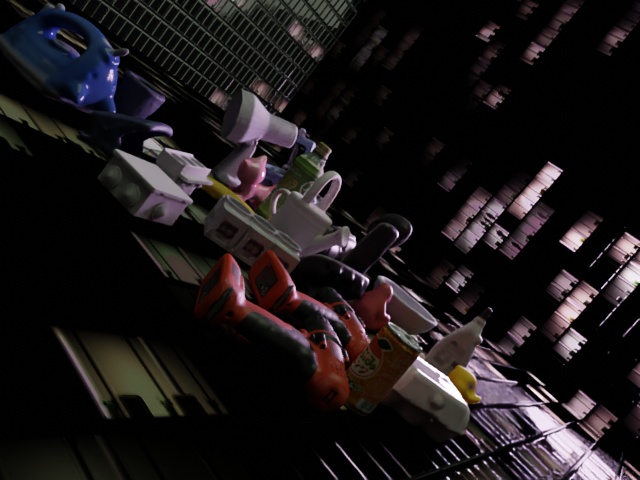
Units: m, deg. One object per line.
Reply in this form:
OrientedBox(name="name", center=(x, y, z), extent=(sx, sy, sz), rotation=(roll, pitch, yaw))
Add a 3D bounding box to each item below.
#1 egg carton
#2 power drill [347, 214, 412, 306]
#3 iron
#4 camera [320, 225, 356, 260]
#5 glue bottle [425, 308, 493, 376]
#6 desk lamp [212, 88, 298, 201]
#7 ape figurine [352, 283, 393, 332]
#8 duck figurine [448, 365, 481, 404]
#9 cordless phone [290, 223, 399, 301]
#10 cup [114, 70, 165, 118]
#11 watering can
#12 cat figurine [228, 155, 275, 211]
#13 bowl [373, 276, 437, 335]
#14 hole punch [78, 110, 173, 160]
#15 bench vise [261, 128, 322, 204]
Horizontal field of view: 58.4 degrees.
OrientedBox(name="egg carton", center=(0.137, 0.213, 0.800), extent=(0.150, 0.069, 0.107), rotation=(37, 8, -15))
OrientedBox(name="power drill", center=(0.104, 0.031, 1.176), extent=(0.076, 0.208, 0.229), rotation=(38, 8, -6))
OrientedBox(name="iron", center=(-0.433, -0.324, 0.963), extent=(0.258, 0.141, 0.119), rotation=(41, 8, 16))
OrientedBox(name="camera", center=(0.012, 0.005, 1.304), extent=(0.142, 0.100, 0.137), rotation=(43, 8, 27))
OrientedBox(name="glue bottle", center=(0.301, 0.210, 1.197), extent=(0.078, 0.173, 0.037), rotation=(41, 8, 17))
OrientedBox(name="desk lamp", center=(-0.166, -0.223, 1.365), extent=(0.204, 0.213, 0.117), rotation=(34, 9, -31))
OrientedBox(name="ape figurine", center=(0.106, 0.123, 1.091), extent=(0.076, 0.092, 0.077), rotation=(30, 12, -50))
OrientedBox(name="duck figurine", center=(0.209, 0.240, 0.920), extent=(0.104, 0.086, 0.078), rotation=(42, 8, 19))
OrientedBox(name="cordless phone", center=(0.044, 0.028, 1.002), extent=(0.148, 0.185, 0.094), rotation=(30, 11, -49))
OrientedBox(name="cup", center=(-0.374, -0.279, 1.155), extent=(0.092, 0.095, 0.117), rotation=(36, 8, -20))
OrientedBox(name="watering can", center=(-0.019, -0.044, 1.093), extent=(0.173, 0.194, 0.101), rotation=(39, 7, 0))
OrientedBox(name="cat figurine", center=(-0.147, -0.136, 1.309), extent=(0.128, 0.117, 0.067), rotation=(33, 9, -36))
OrientedBox(name="bowl", center=(0.172, 0.158, 1.266), extent=(0.167, 0.074, 0.167), rotation=(38, 8, -6))
OrientedBox(name="hole punch", center=(-0.298, -0.169, 0.889), extent=(0.101, 0.091, 0.109), rotation=(39, 8, 1))
OrientedBox(name="bench vise", center=(-0.066, -0.170, 1.502), extent=(0.208, 0.219, 0.121), rotation=(34, 9, -34))
